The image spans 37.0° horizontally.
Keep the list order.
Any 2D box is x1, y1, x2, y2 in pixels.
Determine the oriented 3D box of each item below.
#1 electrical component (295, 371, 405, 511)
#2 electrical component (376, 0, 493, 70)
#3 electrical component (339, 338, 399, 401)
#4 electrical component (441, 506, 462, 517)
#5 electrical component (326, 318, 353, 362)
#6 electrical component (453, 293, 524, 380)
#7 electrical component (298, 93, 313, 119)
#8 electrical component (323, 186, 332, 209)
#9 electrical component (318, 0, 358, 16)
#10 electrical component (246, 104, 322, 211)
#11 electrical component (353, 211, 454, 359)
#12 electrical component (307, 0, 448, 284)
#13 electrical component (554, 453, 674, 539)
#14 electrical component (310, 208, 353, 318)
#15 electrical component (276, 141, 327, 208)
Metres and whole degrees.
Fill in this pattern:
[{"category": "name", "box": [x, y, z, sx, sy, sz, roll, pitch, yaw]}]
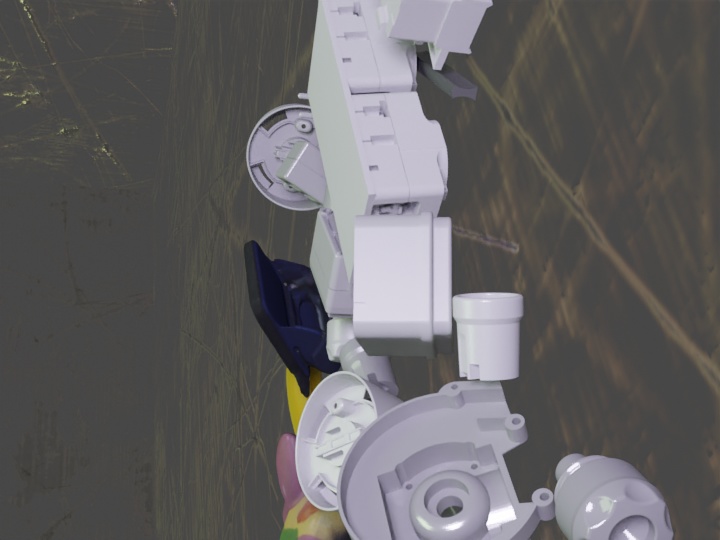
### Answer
[{"category": "electrical component", "box": [-0.006, 0.127, 0.781, 0.099, 0.064, 0.099, -18, 60, 36]}, {"category": "electrical component", "box": [0.043, -0.208, 0.728, 0.078, 0.063, 0.121, 113, 155, -51]}, {"category": "electrical component", "box": [0.008, 0.080, 0.843, 0.046, 0.040, 0.040, -109, 26, -42]}, {"category": "electrical component", "box": [0.042, 0.202, 0.656, 0.078, 0.057, 0.113, -126, 42, -67]}, {"category": "electrical component", "box": [-0.006, 0.045, 0.892, 0.043, 0.043, 0.062, 137, 135, -69]}, {"category": "electrical component", "box": [0.073, 0.037, 0.613, 0.040, 0.040, 0.046, -169, 77, -75]}, {"category": "electrical component", "box": [-0.016, -0.135, 0.907, 0.052, 0.074, 0.138, 122, 147, -61]}, {"category": "electrical component", "box": [-0.011, -0.047, 0.925, 0.045, 0.045, 0.055, -125, 41, -66]}, {"category": "electrical component", "box": [0.008, -0.236, 0.865, 0.108, 0.060, 0.108, -177, 90, -75]}, {"category": "electrical component", "box": [-0.059, -0.110, 1.023, 0.064, 0.099, 0.099, -115, 31, -72]}, {"category": "electrical component", "box": [0.030, 0.012, 0.678, 0.113, 0.057, 0.078, 64, -154, -77]}, {"category": "electrical component", "box": [0.011, -0.098, 0.784, 0.105, 0.060, 0.186, 103, 158, -55]}, {"category": "electrical component", "box": [0.106, 0.102, 0.471, 0.062, 0.043, 0.043, -127, 43, -69]}, {"category": "electrical component", "box": [0.000, 0.000, 0.843, 0.096, 0.062, 0.061, -113, 30, -59]}, {"category": "electrical component", "box": [-0.026, -0.098, 0.968, 0.076, 0.066, 0.047, -57, 16, -2]}]
